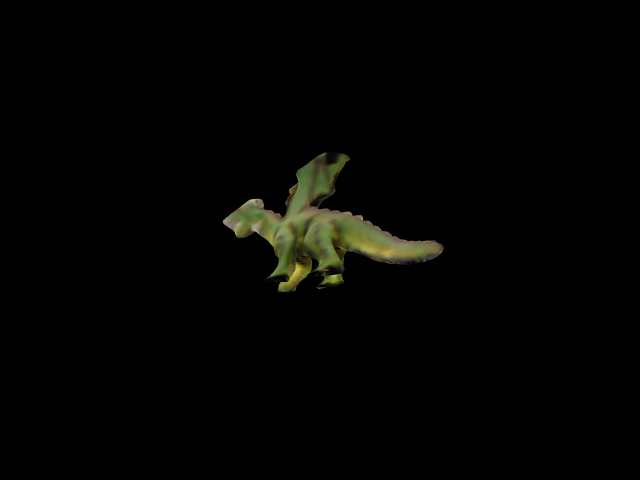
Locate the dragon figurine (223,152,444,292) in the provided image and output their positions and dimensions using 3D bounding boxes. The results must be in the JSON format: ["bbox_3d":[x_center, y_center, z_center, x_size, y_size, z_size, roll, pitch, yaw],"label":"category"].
[{"bbox_3d":[0.003,-0.043,0.850,0.408,0.247,0.121,-13,-26,29],"label":"dragon figurine"}]
